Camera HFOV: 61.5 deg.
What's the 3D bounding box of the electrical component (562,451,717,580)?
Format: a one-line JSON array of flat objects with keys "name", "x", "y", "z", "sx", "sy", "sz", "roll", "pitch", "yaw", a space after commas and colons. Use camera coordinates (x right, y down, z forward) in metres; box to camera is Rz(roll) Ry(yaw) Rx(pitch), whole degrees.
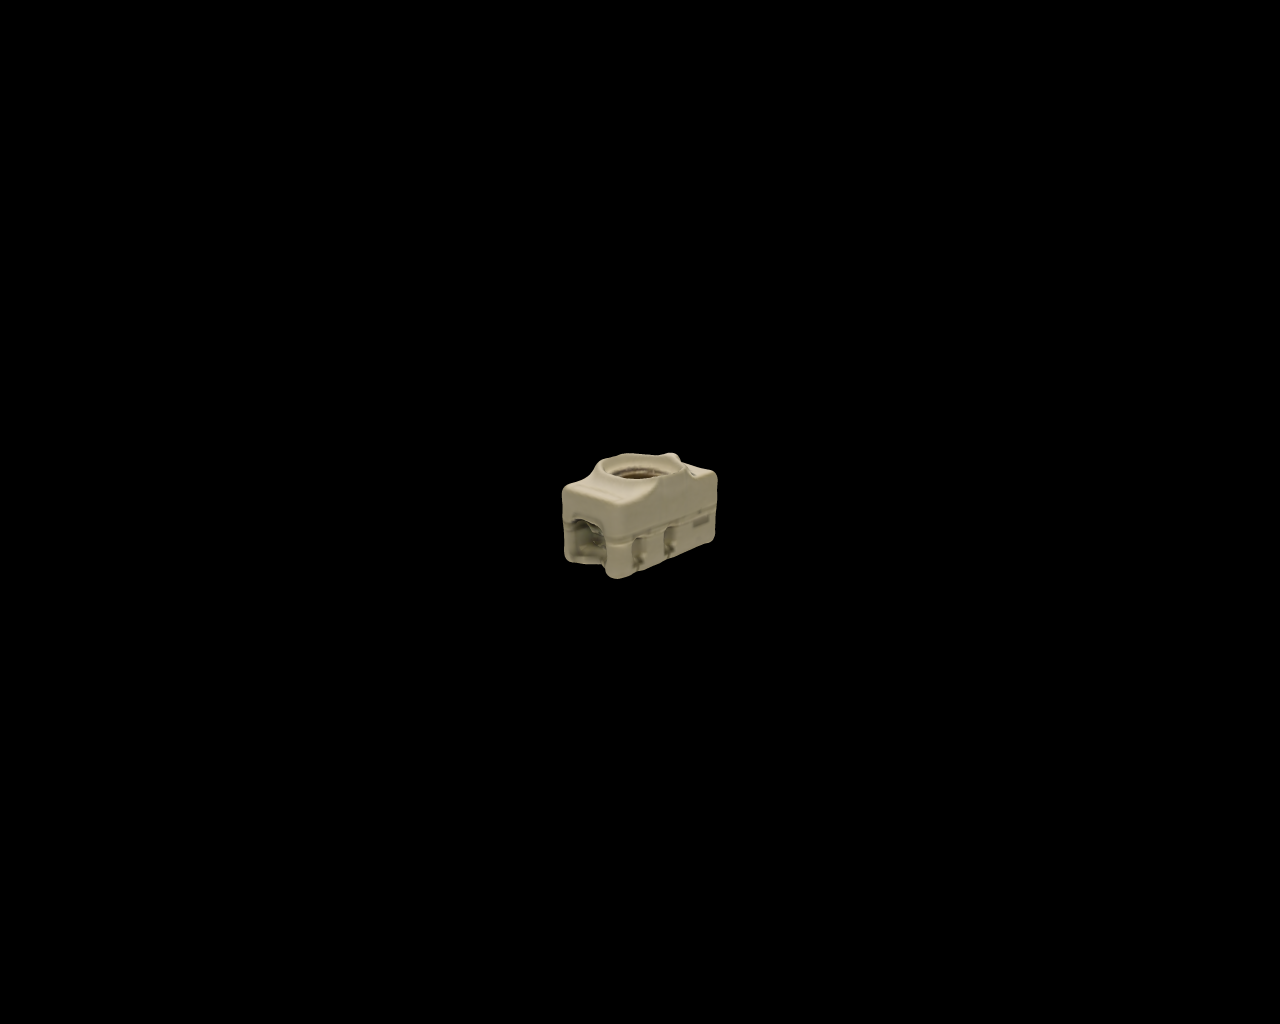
[{"name": "electrical component", "x": 0.001, "y": -0.003, "z": 0.650, "sx": 0.050, "sy": 0.055, "sz": 0.090, "roll": 18, "pitch": 26, "yaw": 41}]
